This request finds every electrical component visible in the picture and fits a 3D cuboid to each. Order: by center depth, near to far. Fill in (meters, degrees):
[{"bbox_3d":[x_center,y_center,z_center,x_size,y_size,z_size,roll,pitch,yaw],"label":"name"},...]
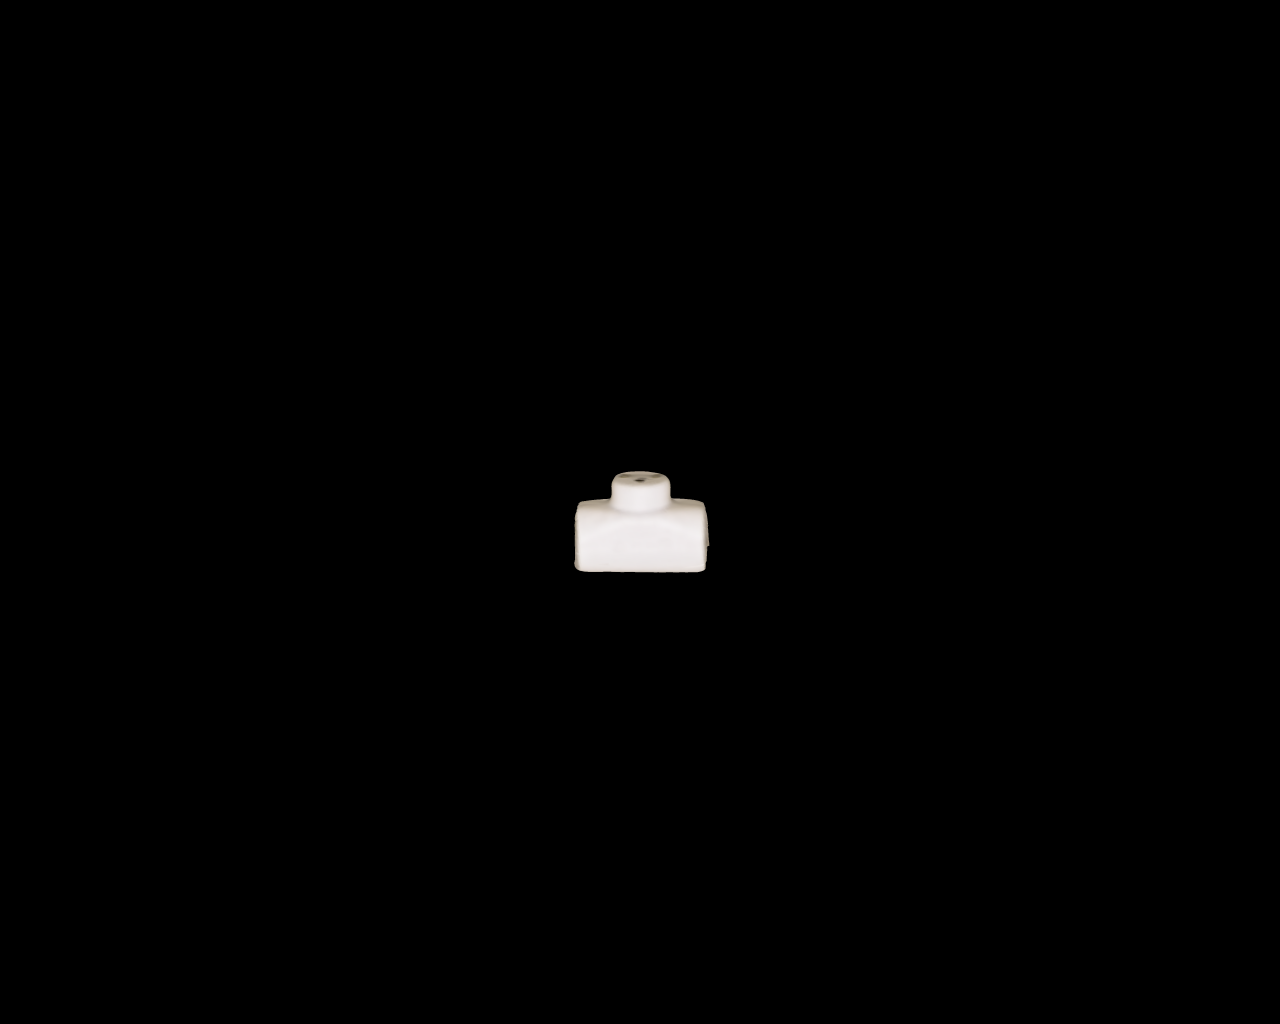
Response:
[{"bbox_3d":[0.001,-0.003,0.650,0.077,0.079,0.044,0,13,0],"label":"electrical component"}]
